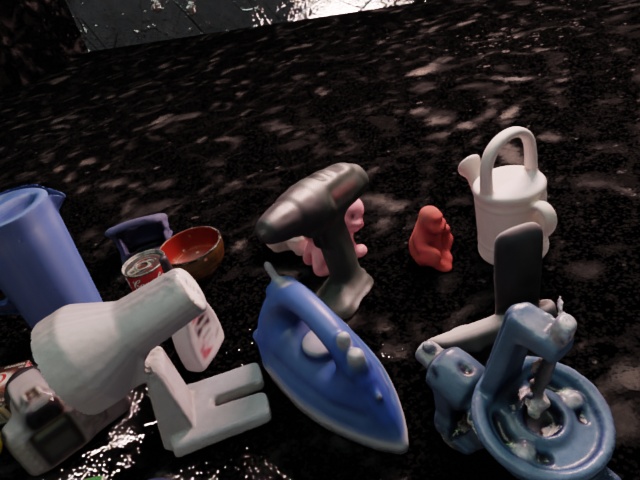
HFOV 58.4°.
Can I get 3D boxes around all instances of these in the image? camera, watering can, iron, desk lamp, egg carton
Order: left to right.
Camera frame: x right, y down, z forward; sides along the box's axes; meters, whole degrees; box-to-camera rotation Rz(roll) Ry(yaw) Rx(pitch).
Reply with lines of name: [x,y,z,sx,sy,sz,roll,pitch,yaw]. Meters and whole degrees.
camera: [-0.346,0.200,0.741,0.143,0.101,0.136,-36,38,-29]
desk lamp: [-0.185,0.140,0.658,0.203,0.214,0.117,-20,33,-6]
egg carton: [-0.034,-0.038,1.002,0.107,0.069,0.150,7,38,31]
iron: [0.008,0.124,0.669,0.119,0.142,0.257,-30,35,-22]
watering can: [0.260,-0.067,0.806,0.172,0.194,0.101,18,45,41]

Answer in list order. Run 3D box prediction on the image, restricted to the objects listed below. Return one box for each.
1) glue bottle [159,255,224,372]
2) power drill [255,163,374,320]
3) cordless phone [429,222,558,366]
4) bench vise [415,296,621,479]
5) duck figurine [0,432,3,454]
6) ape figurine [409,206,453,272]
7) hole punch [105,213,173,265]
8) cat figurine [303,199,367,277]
glue bottle: [-0.180,0.092,0.768,0.037,0.173,0.078,-3,35,19]
power drill: [0.007,0.003,0.792,0.075,0.209,0.230,6,38,30]
cordless phone: [0.187,0.068,0.638,0.147,0.185,0.094,-20,33,-7]
bench vise: [0.161,0.136,0.514,0.206,0.220,0.122,10,40,34]
duck figurine: [-0.456,0.259,0.710,0.077,0.086,0.105,0,36,23]
ape figurine: [0.166,-0.008,0.850,0.078,0.092,0.075,-36,38,-29]
hole punch: [-0.339,-0.015,1.076,0.108,0.091,0.101,-18,32,-4]
cat figurine: [0.024,-0.023,0.910,0.128,0.118,0.067,-29,35,-20]
